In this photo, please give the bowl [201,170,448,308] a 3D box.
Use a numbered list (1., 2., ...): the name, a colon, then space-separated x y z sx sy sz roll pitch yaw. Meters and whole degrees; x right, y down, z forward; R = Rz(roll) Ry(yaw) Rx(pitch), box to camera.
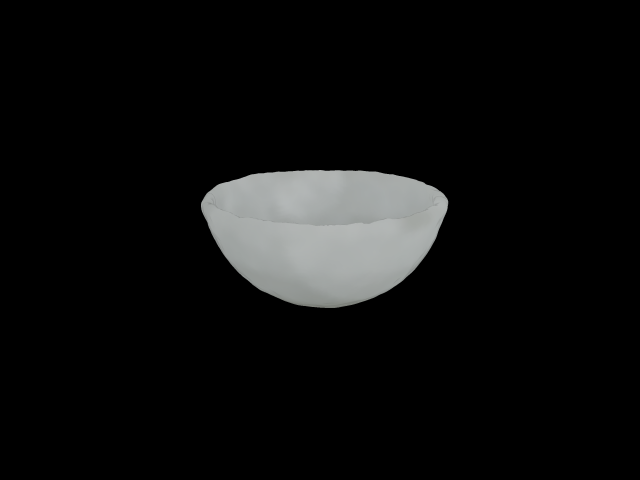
1. bowl: 0.004 0.001 0.400 0.167 0.075 0.167 0 18 0
